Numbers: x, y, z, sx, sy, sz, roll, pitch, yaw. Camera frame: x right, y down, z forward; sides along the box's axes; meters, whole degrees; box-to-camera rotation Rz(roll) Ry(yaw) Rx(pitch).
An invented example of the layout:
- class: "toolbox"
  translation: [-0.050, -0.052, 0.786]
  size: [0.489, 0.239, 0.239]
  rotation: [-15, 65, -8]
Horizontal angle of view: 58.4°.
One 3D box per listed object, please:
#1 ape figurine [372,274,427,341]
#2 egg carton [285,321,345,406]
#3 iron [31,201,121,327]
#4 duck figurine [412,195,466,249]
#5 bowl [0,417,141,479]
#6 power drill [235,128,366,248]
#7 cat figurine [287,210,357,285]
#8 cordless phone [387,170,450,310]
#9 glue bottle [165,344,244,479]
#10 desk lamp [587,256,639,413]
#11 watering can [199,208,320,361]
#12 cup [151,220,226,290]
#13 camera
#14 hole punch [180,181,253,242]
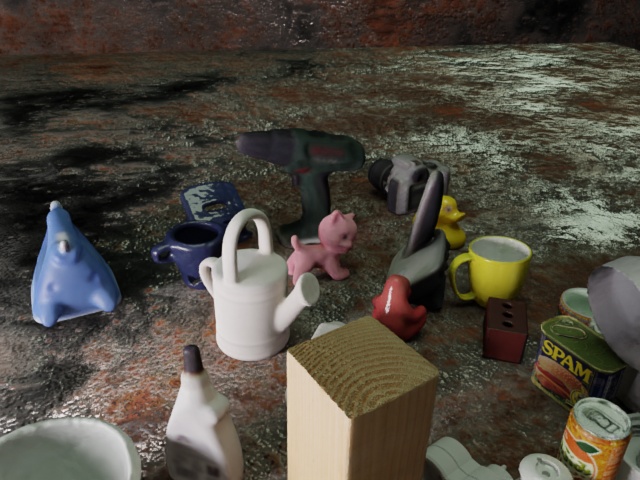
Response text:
- class: "ape figurine"
  translation: [0.106, 0.089, 0.789]
  size: [0.077, 0.092, 0.076]
  rotation: [25, 37, 36]
- class: "egg carton"
  translation: [0.026, 0.159, 0.682]
  size: [0.107, 0.069, 0.150]
  rotation: [10, 30, 16]
- class: "iron"
  translation: [-0.378, 0.014, 0.851]
  size: [0.119, 0.141, 0.257]
  rotation: [-13, 32, -24]
- class: "duck figurine"
  translation: [0.217, -0.041, 1.035]
  size: [0.104, 0.086, 0.078]
  rotation: [26, 37, 36]
- class: "bowl"
  translation: [-0.242, 0.244, 0.510]
  size: [0.167, 0.075, 0.167]
  rotation: [1, 29, 0]
- class: "power drill"
  translation: [-0.031, -0.097, 0.998]
  size: [0.230, 0.208, 0.075]
  rotation: [-12, 32, -23]
- class: "cat figurine"
  translation: [0.008, 0.003, 0.913]
  size: [0.128, 0.118, 0.067]
  rotation: [-13, 32, -24]
- class: "cordless phone"
  translation: [0.152, -0.002, 0.859]
  size: [0.094, 0.185, 0.147]
  rotation: [6, 29, 8]
- class: "glue bottle"
  translation: [-0.114, 0.170, 0.548]
  size: [0.078, 0.173, 0.037]
  rotation: [11, 31, 18]
- class: "desk lamp"
  translation: [0.402, 0.106, 0.646]
  size: [0.203, 0.214, 0.117]
  rotation: [-6, 30, -14]
- class: "watering can"
  translation: [-0.082, 0.052, 0.742]
  size: [0.172, 0.194, 0.101]
  rotation: [5, 29, 6]
- class: "cup"
  translation: [-0.197, 0.032, 0.874]
  size: [0.118, 0.095, 0.091]
  rotation: [-21, 36, -35]
- class: "camera"
  translation: [0.176, -0.133, 1.184]
  size: [0.143, 0.101, 0.136]
  rotation: [-18, 34, -31]
- class: "hole punch"
  translation: [-0.184, -0.047, 1.021]
  size: [0.109, 0.091, 0.100]
  rotation: [-15, 33, -26]
